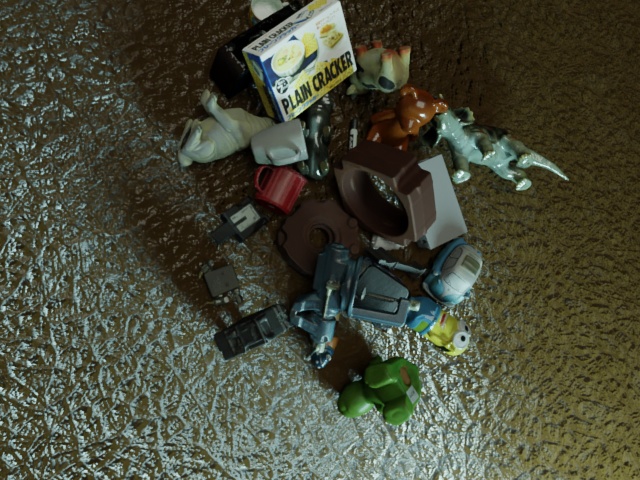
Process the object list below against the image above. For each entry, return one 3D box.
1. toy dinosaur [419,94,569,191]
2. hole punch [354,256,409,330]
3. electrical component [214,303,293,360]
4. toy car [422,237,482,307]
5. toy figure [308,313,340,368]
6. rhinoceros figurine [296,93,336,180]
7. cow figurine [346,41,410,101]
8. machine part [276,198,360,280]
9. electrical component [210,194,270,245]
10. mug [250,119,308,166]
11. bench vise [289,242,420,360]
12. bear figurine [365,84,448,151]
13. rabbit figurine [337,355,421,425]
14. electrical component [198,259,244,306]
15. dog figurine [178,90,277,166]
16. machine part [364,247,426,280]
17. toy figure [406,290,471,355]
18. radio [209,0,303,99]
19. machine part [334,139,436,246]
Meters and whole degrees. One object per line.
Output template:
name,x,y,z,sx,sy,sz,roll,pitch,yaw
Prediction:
toy dinosaur,0.396,-0.222,1.269,0.405,0.131,0.192,9,49,-29
hole punch,0.115,0.109,1.158,0.142,0.092,0.115,34,103,-11
electrical component,-0.136,0.178,1.036,0.134,0.115,0.058,-25,87,25
toy car,0.313,0.069,1.206,0.109,0.103,0.161,39,75,-8
toy figure,0.010,0.187,1.115,0.058,0.064,0.154,9,77,-28
rhinoceros figurine,-0.003,-0.224,1.158,0.073,0.112,0.190,4,93,13
cow figurine,0.119,-0.366,1.183,0.085,0.195,0.127,-23,123,-24
machine part,-0.002,-0.003,1.147,0.179,0.056,0.179,3,80,-15
electrical component,-0.170,-0.031,1.105,0.119,0.048,0.075,-41,94,-18
mug,-0.081,-0.181,1.065,0.107,0.080,0.110,-12,48,4
bench vise,0.067,0.126,1.035,0.241,0.129,0.223,11,88,5
bear figurine,0.180,-0.242,1.167,0.120,0.196,0.132,21,77,-16
rabbit figurine,0.109,0.296,1.093,0.121,0.170,0.159,57,30,-4
electrical component,-0.202,0.087,1.078,0.078,0.045,0.102,-15,86,-17
dog figurine,-0.179,-0.199,1.113,0.190,0.121,0.172,28,108,-28
machine part,0.164,0.050,1.169,0.139,0.084,0.039,20,97,-30
toy figure,0.249,0.181,1.180,0.180,0.089,0.082,31,79,-1
radio,-0.119,-0.405,1.138,0.229,0.131,0.073,-41,96,-19
machine part,0.136,-0.098,1.111,0.087,0.202,0.200,-43,138,-24
